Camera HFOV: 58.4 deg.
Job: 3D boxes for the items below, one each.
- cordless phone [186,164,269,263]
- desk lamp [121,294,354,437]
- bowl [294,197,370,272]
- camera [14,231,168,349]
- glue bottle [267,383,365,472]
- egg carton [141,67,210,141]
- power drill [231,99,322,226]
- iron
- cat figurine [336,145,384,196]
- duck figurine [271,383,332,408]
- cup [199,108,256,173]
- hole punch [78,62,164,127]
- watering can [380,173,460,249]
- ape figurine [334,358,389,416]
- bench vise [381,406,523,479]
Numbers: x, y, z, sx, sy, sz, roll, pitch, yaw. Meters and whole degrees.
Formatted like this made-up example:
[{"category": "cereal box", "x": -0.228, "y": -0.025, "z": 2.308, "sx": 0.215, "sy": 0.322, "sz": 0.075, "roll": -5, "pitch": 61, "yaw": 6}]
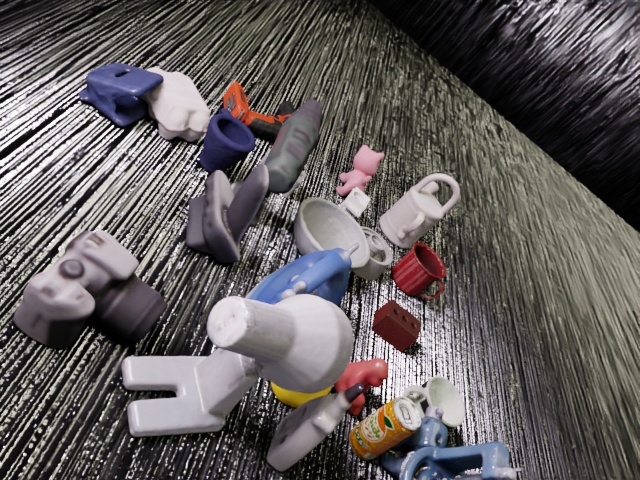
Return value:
[{"category": "cordless phone", "x": -0.129, "y": -0.067, "z": 0.903, "sx": 0.094, "sy": 0.184, "sz": 0.147, "roll": 20, "pitch": 40, "yaw": -34}, {"category": "desk lamp", "x": -0.093, "y": 0.143, "z": 0.680, "sx": 0.204, "sy": 0.213, "sz": 0.117, "roll": 10, "pitch": 46, "yaw": -42}, {"category": "bowl", "x": 0.010, "y": 0.004, "z": 1.081, "sx": 0.168, "sy": 0.074, "sz": 0.167, "roll": 29, "pitch": 35, "yaw": -23}, {"category": "camera", "x": -0.258, "y": 0.066, "z": 0.688, "sx": 0.137, "sy": 0.100, "sz": 0.143, "roll": 38, "pitch": 33, "yaw": -10}, {"category": "glue bottle", "x": -0.001, "y": 0.227, "z": 0.726, "sx": 0.037, "sy": 0.173, "sz": 0.078, "roll": 39, "pitch": 33, "yaw": -7}, {"category": "egg carton", "x": -0.272, "y": -0.253, "z": 1.061, "sx": 0.107, "sy": 0.069, "sz": 0.150, "roll": -6, "pitch": 57, "yaw": -51}, {"category": "power drill", "x": -0.079, "y": -0.131, "z": 1.009, "sx": 0.076, "sy": 0.208, "sz": 0.229, "roll": 34, "pitch": 34, "yaw": -16}, {"category": "iron", "x": -0.030, "y": 0.081, "z": 0.888, "sx": 0.118, "sy": 0.141, "sz": 0.259, "roll": 48, "pitch": 32, "yaw": 6}, {"category": "cat figurine", "x": 0.101, "y": -0.159, "z": 1.325, "sx": 0.067, "sy": 0.117, "sz": 0.128, "roll": 33, "pitch": 34, "yaw": -17}, {"category": "duck figurine", "x": -0.009, "y": 0.194, "z": 0.835, "sx": 0.105, "sy": 0.086, "sz": 0.077, "roll": 6, "pitch": 49, "yaw": -45}, {"category": "cup", "x": -0.183, "y": -0.178, "z": 1.052, "sx": 0.092, "sy": 0.094, "sz": 0.117, "roll": 12, "pitch": 45, "yaw": -41}, {"category": "hole punch", "x": -0.338, "y": -0.264, "z": 0.980, "sx": 0.101, "sy": 0.091, "sz": 0.109, "roll": 39, "pitch": 33, "yaw": -9}, {"category": "watering can", "x": 0.235, "y": -0.081, "z": 1.316, "sx": 0.101, "sy": 0.193, "sz": 0.172, "roll": 27, "pitch": 36, "yaw": -26}, {"category": "ape figurine", "x": 0.070, "y": 0.217, "z": 0.892, "sx": 0.078, "sy": 0.092, "sz": 0.076, "roll": -10, "pitch": 61, "yaw": -52}, {"category": "bench vise", "x": 0.164, "y": 0.303, "z": 0.780, "sx": 0.122, "sy": 0.219, "sz": 0.207, "roll": 24, "pitch": 38, "yaw": -29}]
